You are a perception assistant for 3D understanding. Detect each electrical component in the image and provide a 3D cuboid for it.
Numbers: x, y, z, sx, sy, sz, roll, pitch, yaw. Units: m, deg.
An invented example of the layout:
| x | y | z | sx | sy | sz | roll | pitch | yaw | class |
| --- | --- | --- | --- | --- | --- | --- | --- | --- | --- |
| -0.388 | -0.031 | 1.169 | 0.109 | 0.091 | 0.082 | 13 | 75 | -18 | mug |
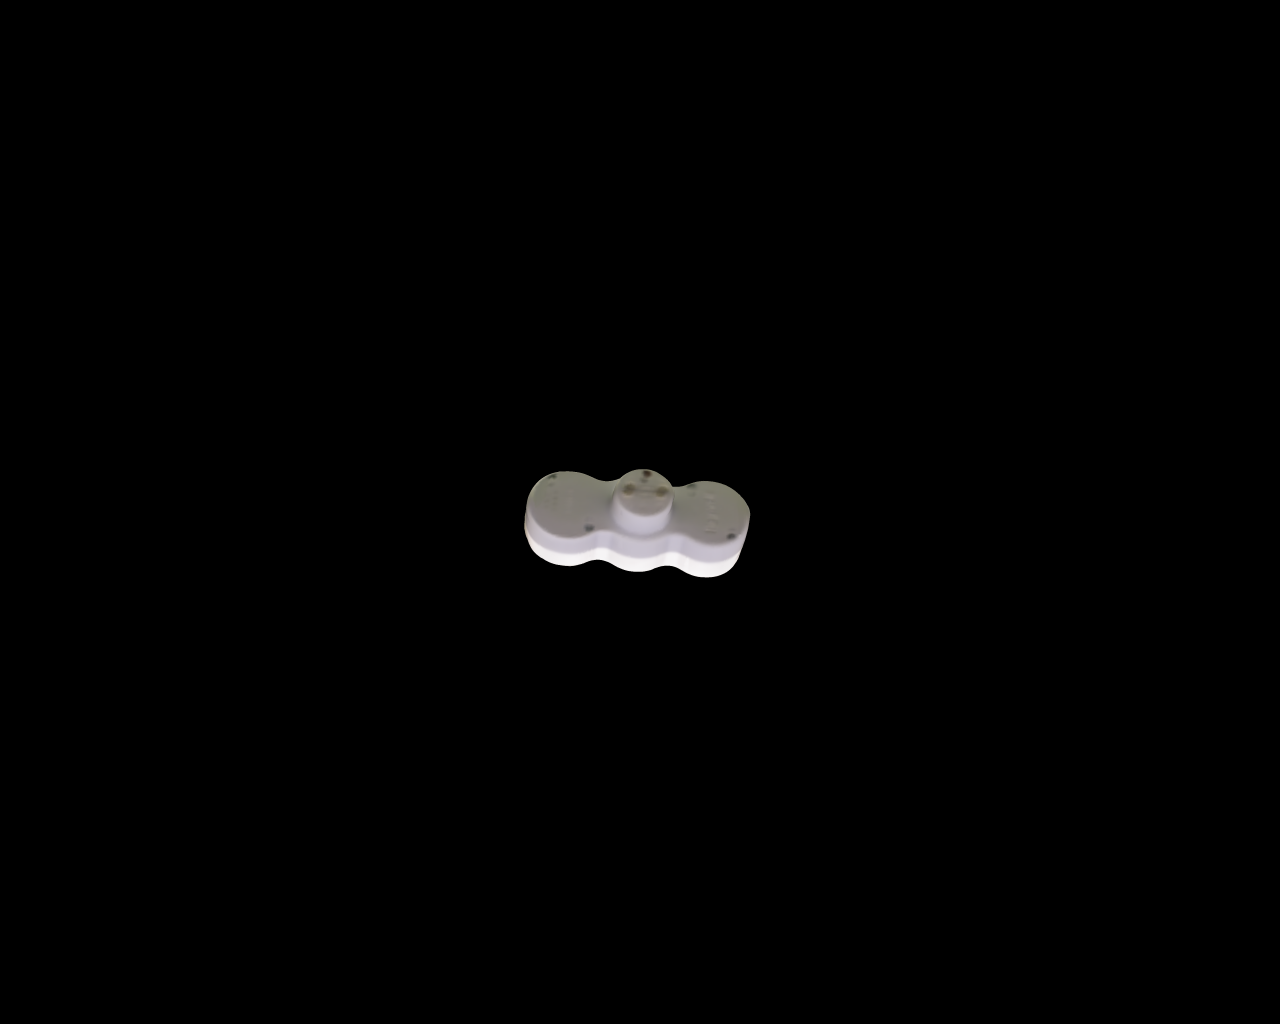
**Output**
| x | y | z | sx | sy | sz | roll | pitch | yaw | class |
| --- | --- | --- | --- | --- | --- | --- | --- | --- | --- |
| 0.001 | -0.003 | 0.650 | 0.138 | 0.052 | 0.073 | 5 | -35 | -7 | electrical component |
